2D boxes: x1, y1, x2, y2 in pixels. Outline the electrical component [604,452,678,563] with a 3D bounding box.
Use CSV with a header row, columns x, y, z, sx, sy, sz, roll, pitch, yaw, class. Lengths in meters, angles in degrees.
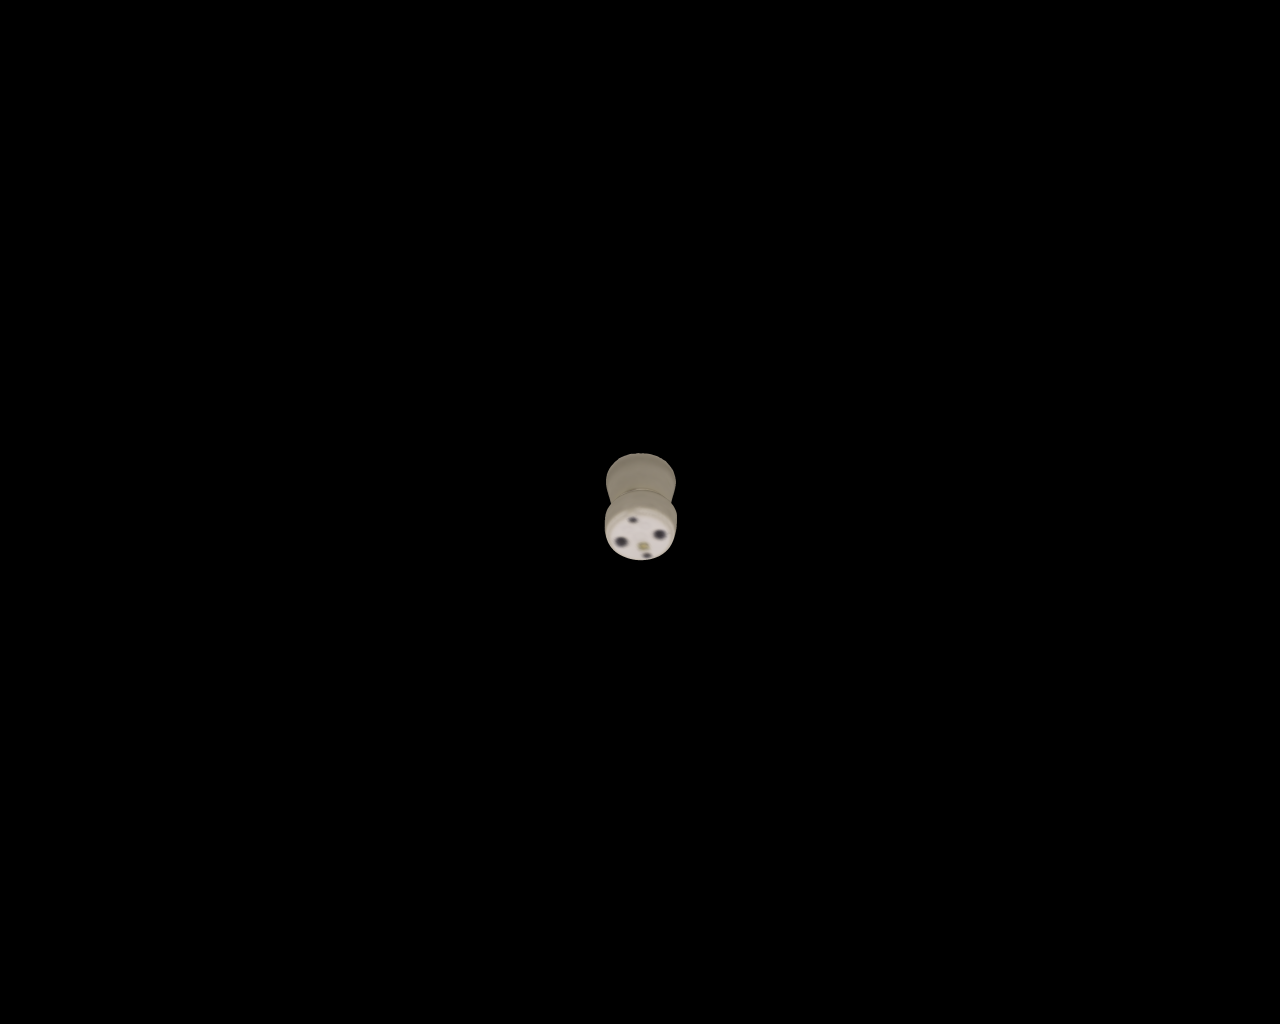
x,y,z,sx,sy,sz,roll,pitch,yaw,class
0.001,-0.003,0.650,0.045,0.044,0.055,0,41,0,electrical component
